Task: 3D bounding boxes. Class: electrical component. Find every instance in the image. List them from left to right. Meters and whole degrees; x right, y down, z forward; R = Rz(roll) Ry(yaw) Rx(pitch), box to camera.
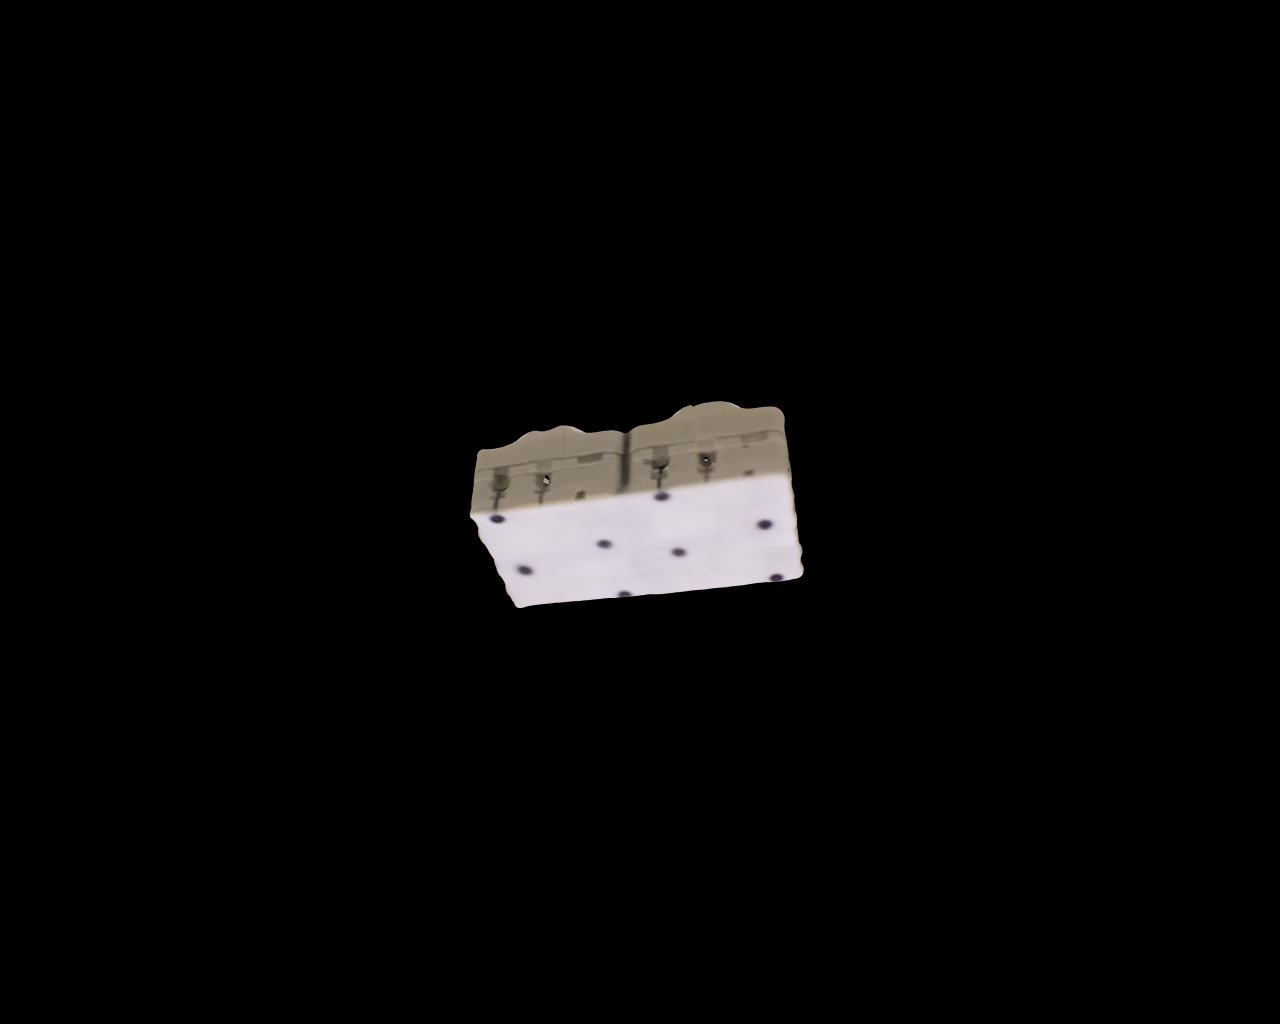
[{"bbox_3d":[0.001,-0.003,0.650,0.186,0.060,0.105,-7,-39,9],"label":"electrical component"}]
